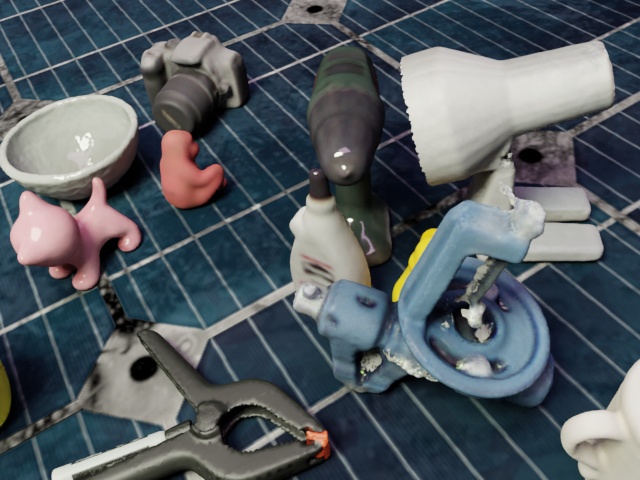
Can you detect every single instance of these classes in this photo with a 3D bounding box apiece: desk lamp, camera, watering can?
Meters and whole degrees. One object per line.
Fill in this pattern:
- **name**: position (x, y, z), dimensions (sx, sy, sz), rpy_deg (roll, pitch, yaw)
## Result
- **desk lamp**: position (0.177, -0.085, 0.543), dimensions (0.203, 0.214, 0.118), rpy_deg (-1, 48, 7)
- **camera**: position (-0.187, -0.212, 0.778), dimensions (0.143, 0.101, 0.137), rpy_deg (10, 50, 16)
- **watering can**: position (0.251, 0.116, 0.368), dimensions (0.173, 0.194, 0.100), rpy_deg (-20, 49, -11)

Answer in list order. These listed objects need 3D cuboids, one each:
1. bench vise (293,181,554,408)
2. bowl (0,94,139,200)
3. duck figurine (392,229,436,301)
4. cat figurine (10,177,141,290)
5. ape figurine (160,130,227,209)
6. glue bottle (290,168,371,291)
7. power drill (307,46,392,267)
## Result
- **bench vise**: position (0.079, 0.055, 0.426), dimensions (0.207, 0.220, 0.121), rpy_deg (-6, 48, 2)
- **bowl**: position (-0.298, -0.104, 0.712), dimensions (0.167, 0.075, 0.167), rpy_deg (-3, 48, 4)
- **duck figurine**: position (0.106, 0.037, 0.529), dimensions (0.077, 0.086, 0.104), rpy_deg (2, 49, 9)
- **cat figurine**: position (-0.261, -0.011, 0.595), dimensions (0.067, 0.118, 0.128), rpy_deg (21, 54, 24)
- **ape figurine**: position (-0.156, -0.088, 0.669), dimensions (0.076, 0.092, 0.077), rpy_deg (-38, 55, -25)
- **glue bottle**: position (0.005, 0.002, 0.514), dimensions (0.078, 0.173, 0.037), rpy_deg (18, 53, 22)
- **power drill**: position (0.030, -0.072, 0.554), dimensions (0.075, 0.209, 0.229), rpy_deg (-4, 48, 4)
